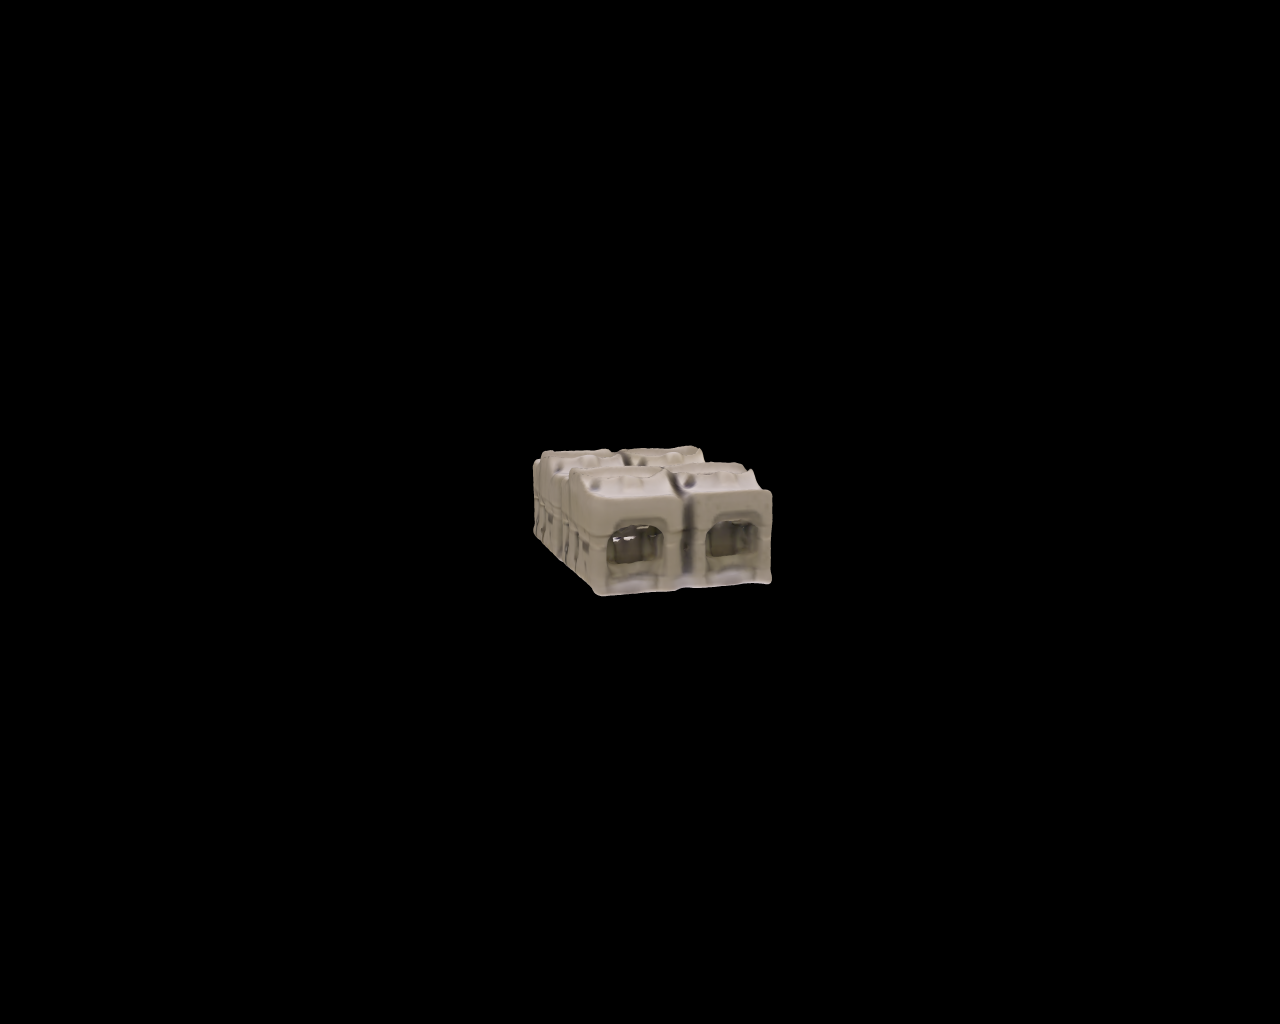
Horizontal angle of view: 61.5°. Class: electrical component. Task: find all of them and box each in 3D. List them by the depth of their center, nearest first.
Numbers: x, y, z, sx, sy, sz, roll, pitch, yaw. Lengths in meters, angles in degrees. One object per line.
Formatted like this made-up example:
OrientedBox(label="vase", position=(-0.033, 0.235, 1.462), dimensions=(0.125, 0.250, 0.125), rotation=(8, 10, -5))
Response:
OrientedBox(label="electrical component", position=(0.001, -0.003, 0.650), dimensions=(0.105, 0.060, 0.186), rotation=(-3, 10, -15))
